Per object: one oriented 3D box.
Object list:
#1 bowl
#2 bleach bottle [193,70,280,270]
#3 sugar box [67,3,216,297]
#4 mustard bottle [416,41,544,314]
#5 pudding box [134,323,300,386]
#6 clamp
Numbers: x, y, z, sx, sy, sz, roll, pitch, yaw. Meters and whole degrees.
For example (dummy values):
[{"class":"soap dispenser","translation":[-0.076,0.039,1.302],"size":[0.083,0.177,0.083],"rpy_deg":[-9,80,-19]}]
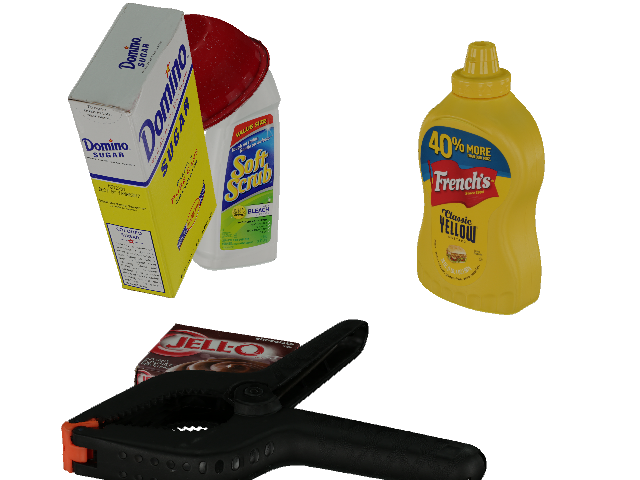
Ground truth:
[{"class":"bowl","translation":[-0.131,-0.159,0.979],"size":[0.162,0.162,0.055],"rpy_deg":[0,-44,32]},{"class":"bleach bottle","translation":[-0.096,-0.096,1.218],"size":[0.102,0.251,0.068],"rpy_deg":[-8,22,-26]},{"class":"sugar box","translation":[-0.108,-0.053,0.689],"size":[0.048,0.093,0.176],"rpy_deg":[12,-38,10]},{"class":"mustard bottle","translation":[0.114,-0.047,0.767],"size":[0.058,0.192,0.096],"rpy_deg":[-23,31,-39]},{"class":"pudding box","translation":[-0.081,0.106,0.857],"size":[0.113,0.039,0.090],"rpy_deg":[10,21,10]},{"class":"clamp","translation":[-0.035,0.093,0.586],"size":[0.209,0.036,0.165],"rpy_deg":[-3,22,-14]}]
